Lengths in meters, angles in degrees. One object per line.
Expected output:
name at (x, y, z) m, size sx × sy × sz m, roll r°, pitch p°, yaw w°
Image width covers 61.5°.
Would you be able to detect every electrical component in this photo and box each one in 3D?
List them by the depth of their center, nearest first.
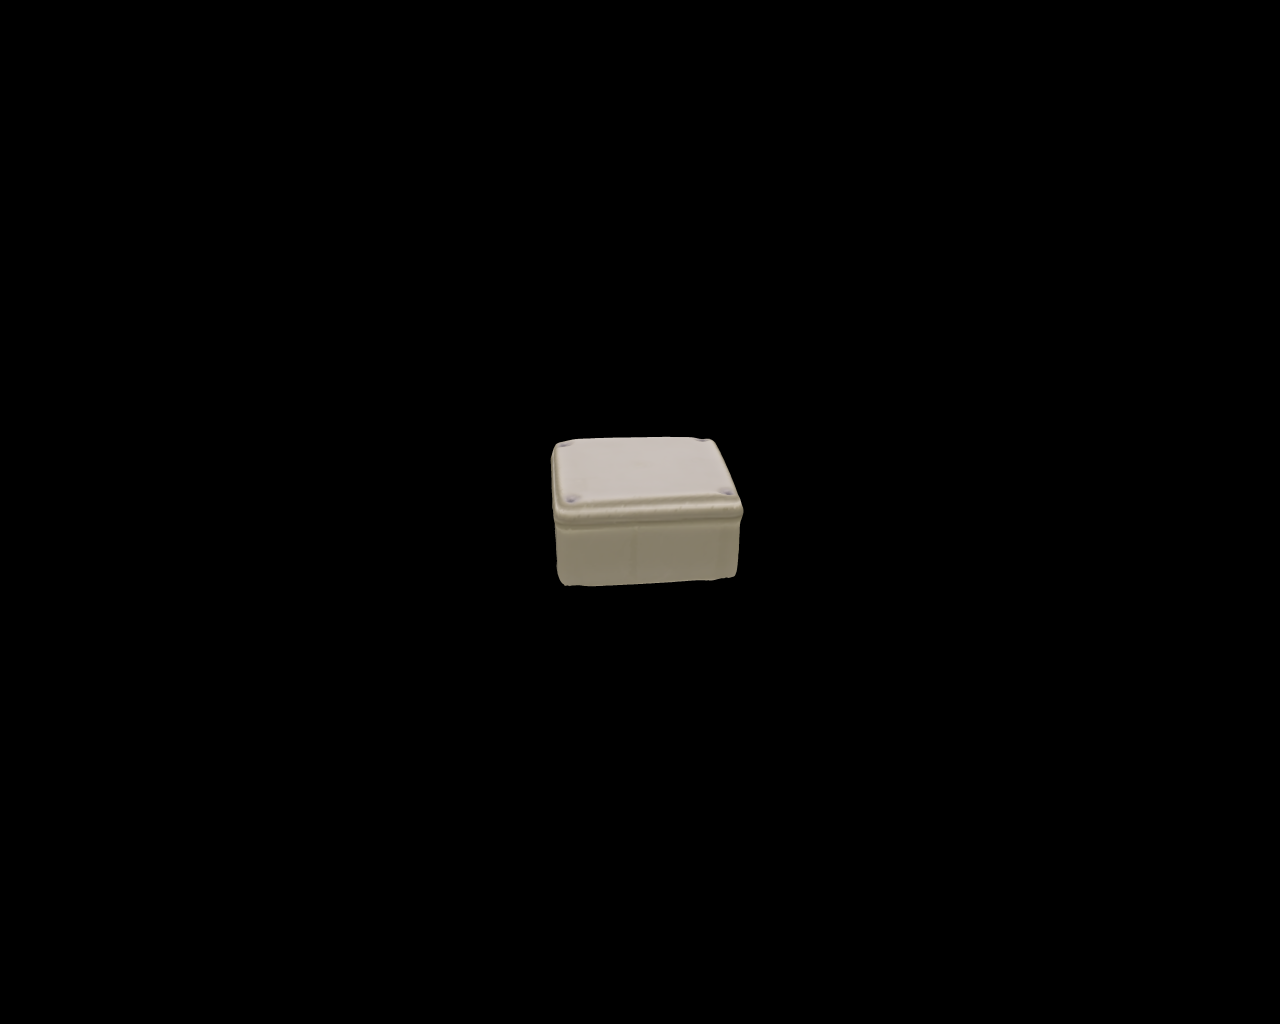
electrical component at (0.001, -0.003, 0.650) m, size 0.109 × 0.056 × 0.109 m, roll -2°, pitch 24°, yaw -5°
